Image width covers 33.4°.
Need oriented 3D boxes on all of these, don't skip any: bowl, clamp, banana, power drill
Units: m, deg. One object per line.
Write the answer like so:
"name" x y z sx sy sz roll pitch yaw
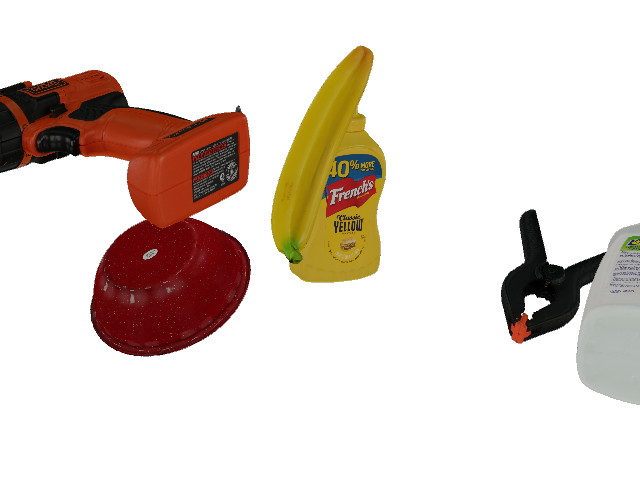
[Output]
"bowl" -0.150 0.029 0.998 0.162 0.162 0.055 0 -42 21
"clamp" 0.230 0.034 1.108 0.120 0.039 0.171 27 49 29
"banana" -0.002 -0.065 0.873 0.037 0.197 0.070 27 -20 -30
"power drill" -0.156 -0.063 0.716 0.188 0.057 0.184 18 32 29

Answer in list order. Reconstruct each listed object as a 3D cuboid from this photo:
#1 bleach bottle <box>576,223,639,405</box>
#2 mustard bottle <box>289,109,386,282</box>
"bleach bottle" 0.245 0.035 0.747 0.103 0.068 0.250 9 20 19
"mustard bottle" 0.020 -0.055 1.096 0.096 0.192 0.058 -5 20 -24
